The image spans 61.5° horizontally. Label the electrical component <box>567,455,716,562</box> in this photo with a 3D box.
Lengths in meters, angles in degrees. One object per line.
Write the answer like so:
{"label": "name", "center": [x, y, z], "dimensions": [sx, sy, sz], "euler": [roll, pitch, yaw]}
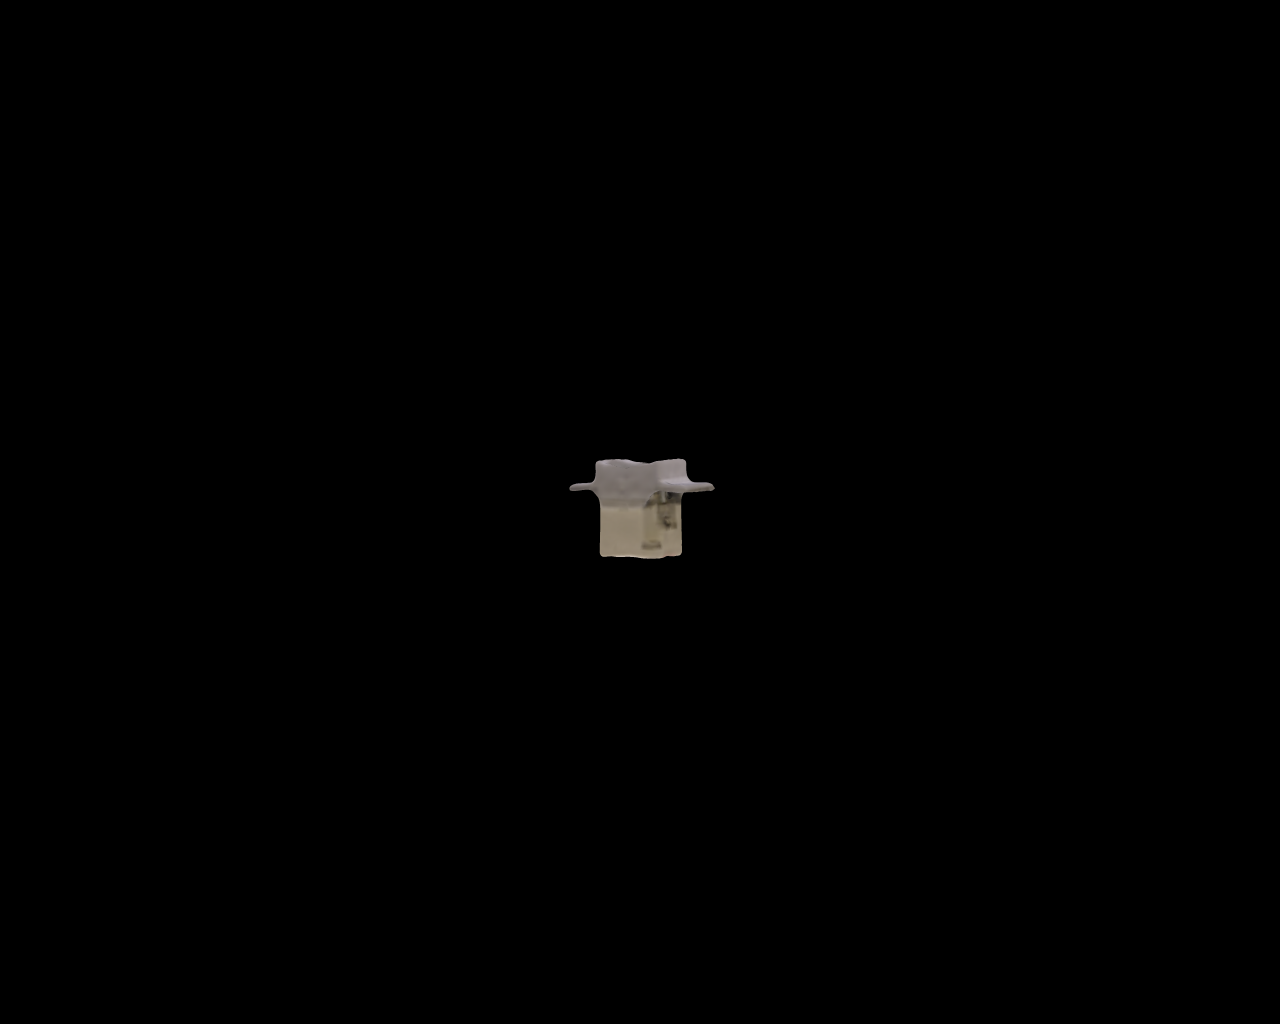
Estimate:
{"label": "electrical component", "center": [0.001, -0.003, 0.650], "dimensions": [0.081, 0.063, 0.042], "euler": [2, 4, 31]}
